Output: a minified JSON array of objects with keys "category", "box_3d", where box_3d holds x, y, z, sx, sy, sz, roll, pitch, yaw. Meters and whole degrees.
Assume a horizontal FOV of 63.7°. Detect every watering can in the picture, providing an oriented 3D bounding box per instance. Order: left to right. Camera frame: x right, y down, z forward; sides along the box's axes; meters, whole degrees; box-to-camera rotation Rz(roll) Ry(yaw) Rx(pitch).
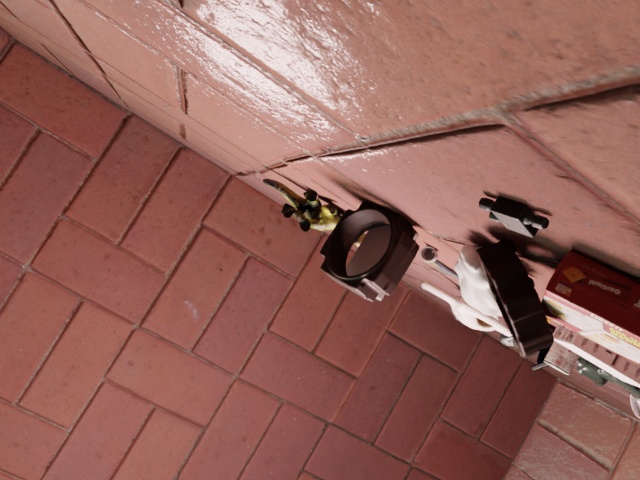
[{"category":"watering can","box_3d":[0.499,0.230,1.778,0.349,0.104,0.223,30,177,7]}]

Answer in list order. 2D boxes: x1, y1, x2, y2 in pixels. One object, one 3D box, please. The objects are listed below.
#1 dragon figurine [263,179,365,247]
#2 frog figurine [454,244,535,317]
[{"category":"dragon figurine","box_3d":[0.005,-0.085,1.687,0.416,0.121,0.241,40,-169,35]},{"category":"frog figurine","box_3d":[0.304,0.076,0.950,0.158,0.121,0.140,18,-153,-49]}]
